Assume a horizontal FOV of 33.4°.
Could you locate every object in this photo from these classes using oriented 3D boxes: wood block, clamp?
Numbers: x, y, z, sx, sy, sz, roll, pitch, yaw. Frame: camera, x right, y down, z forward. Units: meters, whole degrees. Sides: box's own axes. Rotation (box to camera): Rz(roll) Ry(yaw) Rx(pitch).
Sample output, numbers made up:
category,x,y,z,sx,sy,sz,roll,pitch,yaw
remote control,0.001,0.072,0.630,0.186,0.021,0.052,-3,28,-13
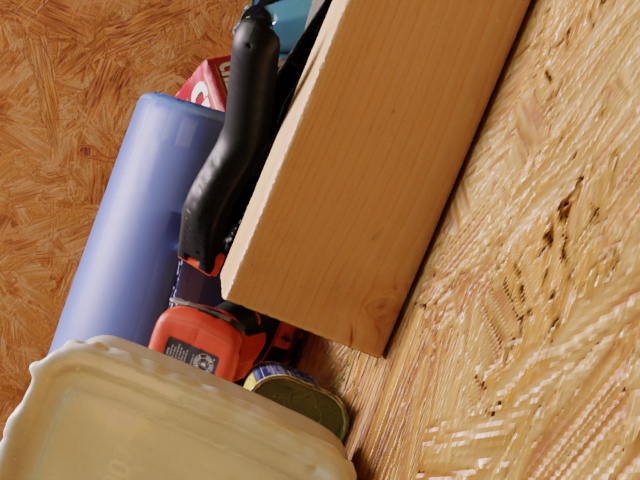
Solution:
category,x,y,z,sx,sy,sz,roll,pitch,yaw
wood block,0.026,-0.054,0.582,0.090,0.090,0.206,-132,64,-81
clamp,-0.037,-0.069,0.676,0.164,0.036,0.210,-46,-16,-53

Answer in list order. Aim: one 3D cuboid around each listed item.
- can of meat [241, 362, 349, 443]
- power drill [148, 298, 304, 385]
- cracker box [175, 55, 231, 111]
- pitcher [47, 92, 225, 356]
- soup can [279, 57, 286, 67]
category,x,y,z,sx,sy,sz,roll,pitch,yaw
can of meat,-0.029,0.122,0.602,0.084,0.057,0.102,-170,103,-83
power drill,-0.066,0.095,0.724,0.187,0.057,0.184,-28,-44,-74
cracker box,-0.095,-0.058,1.012,0.214,0.072,0.164,-35,73,58
pitcher,-0.114,0.018,0.805,0.144,0.149,0.243,9,-81,-63
soup can,-0.007,-0.088,0.845,0.068,0.068,0.102,-87,0,-66
